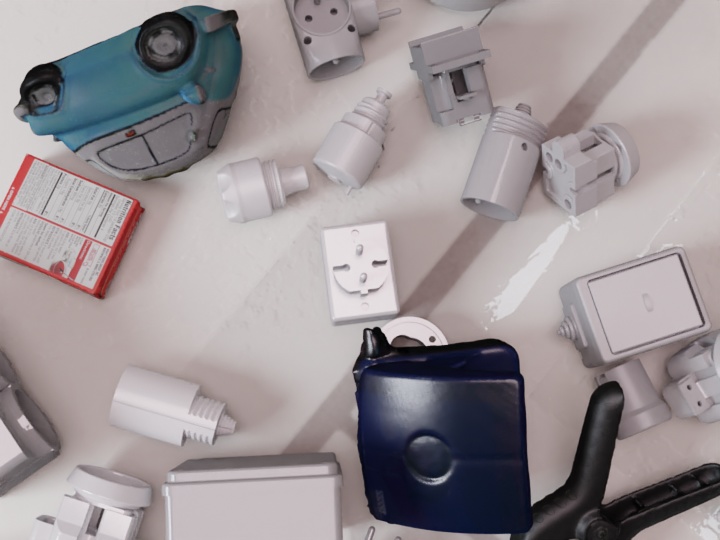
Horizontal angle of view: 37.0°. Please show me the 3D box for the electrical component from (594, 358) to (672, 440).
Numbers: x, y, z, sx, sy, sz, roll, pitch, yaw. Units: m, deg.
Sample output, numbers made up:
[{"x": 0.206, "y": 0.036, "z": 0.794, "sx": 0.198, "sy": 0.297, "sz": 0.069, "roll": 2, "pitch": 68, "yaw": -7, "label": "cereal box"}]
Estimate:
[{"x": 0.187, "y": 0.089, "z": 0.744, "sx": 0.040, "sy": 0.040, "sz": 0.046, "roll": -22, "pitch": 78, "yaw": -5, "label": "electrical component"}]

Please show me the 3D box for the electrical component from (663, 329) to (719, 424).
[{"x": 0.252, "y": 0.068, "z": 0.727, "sx": 0.078, "sy": 0.057, "sz": 0.058, "roll": -29, "pitch": 84, "yaw": -27, "label": "electrical component"}]

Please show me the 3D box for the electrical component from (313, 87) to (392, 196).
[{"x": -0.001, "y": -0.094, "z": 0.763, "sx": 0.040, "sy": 0.040, "sz": 0.078, "roll": 29, "pitch": 81, "yaw": 2, "label": "electrical component"}]

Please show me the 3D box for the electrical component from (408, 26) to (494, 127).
[{"x": 0.065, "y": -0.135, "z": 0.758, "sx": 0.042, "sy": 0.081, "sz": 0.063, "roll": -16, "pitch": 105, "yaw": -4, "label": "electrical component"}]

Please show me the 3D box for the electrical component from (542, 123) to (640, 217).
[{"x": 0.162, "y": -0.074, "z": 0.758, "sx": 0.055, "sy": 0.066, "sz": 0.048, "roll": -27, "pitch": 44, "yaw": -16, "label": "electrical component"}]

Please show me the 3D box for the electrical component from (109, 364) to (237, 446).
[{"x": -0.124, "y": 0.096, "z": 0.729, "sx": 0.081, "sy": 0.043, "sz": 0.043, "roll": 16, "pitch": 81, "yaw": 0, "label": "electrical component"}]

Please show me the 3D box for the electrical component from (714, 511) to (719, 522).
[{"x": 0.287, "y": 0.167, "z": 0.727, "sx": 0.096, "sy": 0.061, "sz": 0.061, "roll": 0, "pitch": 82, "yaw": 5, "label": "electrical component"}]

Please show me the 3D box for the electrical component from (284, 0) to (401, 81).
[{"x": -0.011, "y": -0.185, "z": 0.774, "sx": 0.079, "sy": 0.044, "sz": 0.077, "roll": -17, "pitch": 82, "yaw": -5, "label": "electrical component"}]

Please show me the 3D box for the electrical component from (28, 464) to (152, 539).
[{"x": -0.171, "y": 0.164, "z": 0.711, "sx": 0.078, "sy": 0.058, "sz": 0.057, "roll": 18, "pitch": 84, "yaw": 1, "label": "electrical component"}]

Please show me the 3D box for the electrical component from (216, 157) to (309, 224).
[{"x": -0.068, "y": -0.058, "z": 0.754, "sx": 0.062, "sy": 0.043, "sz": 0.043, "roll": -14, "pitch": 82, "yaw": -6, "label": "electrical component"}]

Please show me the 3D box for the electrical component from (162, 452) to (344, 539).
[{"x": -0.065, "y": 0.151, "z": 0.691, "sx": 0.109, "sy": 0.108, "sz": 0.056, "roll": -2, "pitch": 84, "yaw": -2, "label": "electrical component"}]

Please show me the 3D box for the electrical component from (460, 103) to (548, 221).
[{"x": 0.105, "y": -0.080, "z": 0.763, "sx": 0.043, "sy": 0.043, "sz": 0.081, "roll": 20, "pitch": 81, "yaw": 1, "label": "electrical component"}]

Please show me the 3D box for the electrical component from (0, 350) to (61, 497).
[{"x": -0.266, "y": 0.073, "z": 0.704, "sx": 0.062, "sy": 0.089, "sz": 0.150, "roll": -35, "pitch": 84, "yaw": -7, "label": "electrical component"}]

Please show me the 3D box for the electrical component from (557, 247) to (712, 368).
[{"x": 0.183, "y": 0.028, "z": 0.741, "sx": 0.096, "sy": 0.061, "sz": 0.061, "roll": -17, "pitch": 82, "yaw": -4, "label": "electrical component"}]

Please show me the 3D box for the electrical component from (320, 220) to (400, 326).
[{"x": 0.000, "y": 0.000, "z": 0.731, "sx": 0.047, "sy": 0.076, "sz": 0.065, "roll": -7, "pitch": 82, "yaw": -3, "label": "electrical component"}]

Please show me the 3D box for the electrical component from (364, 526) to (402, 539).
[{"x": 0.004, "y": 0.210, "z": 0.714, "sx": 0.066, "sy": 0.047, "sz": 0.076, "roll": 21, "pitch": 81, "yaw": 1, "label": "electrical component"}]

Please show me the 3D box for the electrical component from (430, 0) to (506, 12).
[{"x": 0.079, "y": -0.240, "z": 0.777, "sx": 0.108, "sy": 0.060, "sz": 0.108, "roll": 0, "pitch": 81, "yaw": -2, "label": "electrical component"}]
